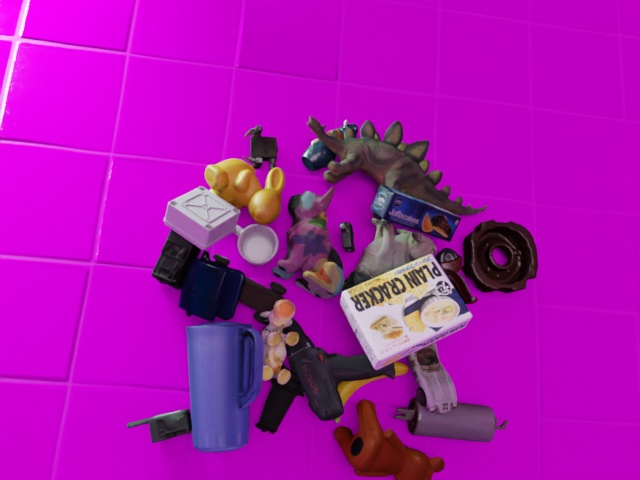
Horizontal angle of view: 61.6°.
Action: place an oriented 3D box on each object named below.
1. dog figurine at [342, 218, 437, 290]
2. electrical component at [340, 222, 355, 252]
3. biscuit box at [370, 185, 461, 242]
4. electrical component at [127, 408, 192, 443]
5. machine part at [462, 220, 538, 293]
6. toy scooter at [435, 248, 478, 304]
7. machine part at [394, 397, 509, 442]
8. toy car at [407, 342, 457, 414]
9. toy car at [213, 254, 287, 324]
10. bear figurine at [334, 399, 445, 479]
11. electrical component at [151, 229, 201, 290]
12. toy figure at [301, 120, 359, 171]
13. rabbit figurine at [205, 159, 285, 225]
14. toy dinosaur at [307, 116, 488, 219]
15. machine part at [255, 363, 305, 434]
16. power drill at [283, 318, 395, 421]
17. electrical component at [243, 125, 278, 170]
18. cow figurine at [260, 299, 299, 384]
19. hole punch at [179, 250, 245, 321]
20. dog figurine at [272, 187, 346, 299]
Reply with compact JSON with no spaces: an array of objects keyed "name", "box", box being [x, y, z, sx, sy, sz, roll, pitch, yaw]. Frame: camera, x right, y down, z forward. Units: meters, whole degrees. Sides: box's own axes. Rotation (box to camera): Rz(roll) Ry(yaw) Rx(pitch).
[{"name":"dog figurine","box":[0.155,0.064,1.186,0.172,0.121,0.190,20,90,0]},{"name":"electrical component","box":[0.061,-0.005,1.182,0.021,0.094,0.063,-7,77,12]},{"name":"biscuit box","box":[0.205,-0.055,1.143,0.202,0.059,0.062,16,104,-31]},{"name":"electrical component","box":[-0.314,0.368,1.057,0.119,0.075,0.047,-11,79,-14]},{"name":"machine part","box":[0.412,0.039,1.235,0.179,0.056,0.179,2,76,-8]},{"name":"toy scooter","box":[0.273,0.115,1.192,0.184,0.075,0.135,-41,86,-18]},{"name":"machine part","box":[0.275,0.378,1.130,0.243,0.079,0.079,8,76,-7]},{"name":"toy car","box":[0.224,0.265,1.129,0.073,0.056,0.202,-2,53,-23]},{"name":"toy car","box":[-0.168,0.103,1.146,0.202,0.053,0.089,26,92,3]},{"name":"bear figurine","box":[0.144,0.429,1.093,0.195,0.132,0.120,27,107,-26]},{"name":"electrical component","box":[-0.292,0.031,1.116,0.058,0.115,0.134,24,77,-4]},{"name":"toy figure","box":[0.025,-0.220,1.244,0.154,0.064,0.058,-40,47,-19]},{"name":"rabbit figurine","box":[-0.146,-0.092,1.156,0.162,0.121,0.173,-22,48,-41]},{"name":"toy dinosaur","box":[0.174,-0.150,1.218,0.471,0.105,0.198,33,75,-13]},{"name":"machine part","box":[-0.082,0.333,1.114,0.084,0.039,0.139,32,74,-5]},{"name":"power drill","box":[0.040,0.239,1.109,0.207,0.086,0.232,-13,60,-10]},{"name":"electrical component","box":[-0.135,-0.208,1.226,0.078,0.045,0.102,5,77,-4]},{"name":"cow figurine","box":[-0.094,0.200,1.098,0.068,0.098,0.167,14,86,-28]},{"name":"hole punch","box":[-0.227,0.099,1.079,0.116,0.092,0.142,16,91,13]},{"name":"dog figurine","box":[-0.002,-0.004,1.168,0.192,0.108,0.219,27,73,0]}]
